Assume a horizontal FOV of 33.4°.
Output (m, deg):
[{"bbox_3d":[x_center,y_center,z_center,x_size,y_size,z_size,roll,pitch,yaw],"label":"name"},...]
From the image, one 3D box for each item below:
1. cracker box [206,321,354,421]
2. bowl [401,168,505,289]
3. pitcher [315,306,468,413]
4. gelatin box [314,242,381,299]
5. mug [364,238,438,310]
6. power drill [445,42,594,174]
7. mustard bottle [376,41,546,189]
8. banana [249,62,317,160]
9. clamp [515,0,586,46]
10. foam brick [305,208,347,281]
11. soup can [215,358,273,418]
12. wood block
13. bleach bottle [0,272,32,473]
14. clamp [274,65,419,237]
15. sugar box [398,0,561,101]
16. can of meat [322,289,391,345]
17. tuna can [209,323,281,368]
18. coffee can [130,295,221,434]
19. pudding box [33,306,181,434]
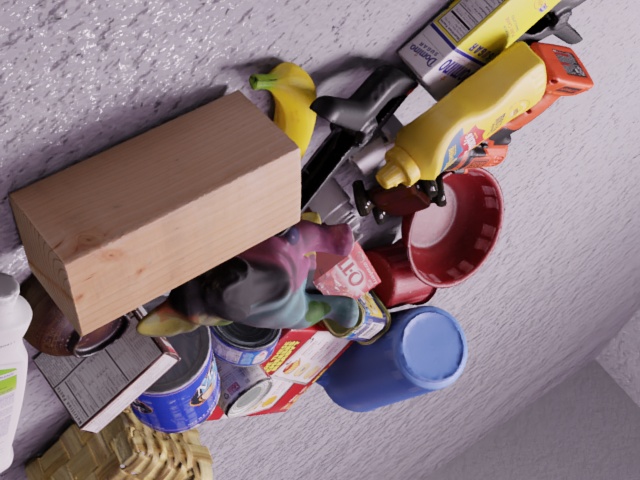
[{"bbox_3d":[-0.059,0.145,1.348,0.164,0.072,0.213,-47,157,15],"label":"cracker box"},{"bbox_3d":[0.155,-0.023,1.338,0.161,0.055,0.162,-16,118,-32],"label":"bowl"},{"bbox_3d":[0.108,0.157,1.447,0.149,0.145,0.243,-55,-170,-23],"label":"pitcher"},{"bbox_3d":[0.019,0.033,1.243,0.073,0.030,0.089,-35,117,-9],"label":"gelatin box"},{"bbox_3d":[0.086,0.049,1.393,0.081,0.093,0.117,-12,176,-43],"label":"mug"},{"bbox_3d":[0.196,-0.142,1.186,0.188,0.057,0.184,-38,161,35],"label":"power drill"},{"bbox_3d":[0.133,-0.112,1.048,0.191,0.058,0.096,-37,166,-12],"label":"mustard bottle"},{"bbox_3d":[-0.036,-0.099,0.946,0.069,0.037,0.198,-19,153,-15],"label":"banana"},{"bbox_3d":[0.249,-0.239,1.141,0.171,0.039,0.120,-22,148,-25],"label":"clamp"},{"bbox_3d":[-0.008,0.001,1.171,0.053,0.051,0.078,-37,159,-5],"label":"foam brick"},{"bbox_3d":[-0.108,0.143,1.214,0.068,0.102,0.068,-35,159,-16],"label":"soup can"},{"bbox_3d":[-0.123,-0.024,0.841,0.205,0.091,0.090,-29,145,-24],"label":"wood block"},{"bbox_3d":[-0.291,0.119,0.914,0.102,0.068,0.251,-19,148,-44],"label":"bleach bottle"},{"bbox_3d":[0.030,-0.108,0.963,0.209,0.036,0.165,-46,168,-35],"label":"clamp"},{"bbox_3d":[0.163,-0.213,1.036,0.176,0.048,0.093,-44,160,7],"label":"sugar box"},{"bbox_3d":[0.031,0.078,1.322,0.057,0.102,0.083,-41,158,14],"label":"can of meat"},{"bbox_3d":[-0.086,0.097,1.183,0.085,0.086,0.034,-23,151,-38],"label":"tuna can"},{"bbox_3d":[-0.159,0.132,1.105,0.102,0.103,0.140,-34,158,-16],"label":"coffee can"},{"bbox_3d":[-0.203,0.114,1.012,0.113,0.090,0.039,-42,158,4],"label":"pudding box"}]
